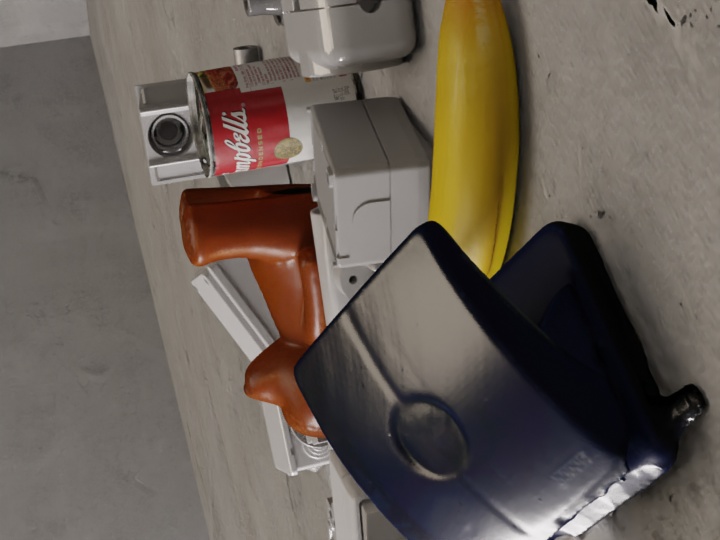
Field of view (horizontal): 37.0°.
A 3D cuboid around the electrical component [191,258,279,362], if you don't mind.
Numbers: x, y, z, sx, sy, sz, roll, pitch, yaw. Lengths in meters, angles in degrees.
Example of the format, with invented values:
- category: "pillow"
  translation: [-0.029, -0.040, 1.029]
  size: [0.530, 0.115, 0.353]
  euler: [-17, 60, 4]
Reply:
- category: "electrical component"
  translation: [-0.093, 0.031, 0.956]
  size: [0.108, 0.056, 0.109]
  euler: [53, 166, -5]

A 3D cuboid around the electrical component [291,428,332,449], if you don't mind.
- category: "electrical component"
  translation: [-0.031, 0.120, 0.885]
  size: [0.055, 0.048, 0.066]
  euler: [140, 117, -65]

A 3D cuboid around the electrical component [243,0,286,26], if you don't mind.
- category: "electrical component"
  translation: [-0.041, -0.170, 0.669]
  size: [0.048, 0.062, 0.048]
  euler: [169, 90, -75]

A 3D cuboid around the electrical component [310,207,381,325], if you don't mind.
- category: "electrical component"
  translation: [0.000, 0.000, 0.680]
  size: [0.079, 0.044, 0.077]
  euler: [-145, 46, -69]

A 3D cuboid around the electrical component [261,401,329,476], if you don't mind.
- category: "electrical component"
  translation: [-0.056, 0.135, 0.981]
  size: [0.100, 0.048, 0.099]
  euler: [158, 100, -75]

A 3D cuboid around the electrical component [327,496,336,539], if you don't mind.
- category: "electrical component"
  translation: [0.009, 0.183, 0.763]
  size: [0.048, 0.055, 0.066]
  euler: [-121, 24, -51]

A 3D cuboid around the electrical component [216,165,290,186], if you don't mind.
- category: "electrical component"
  translation: [-0.090, -0.067, 0.974]
  size: [0.099, 0.064, 0.099]
  euler: [60, 168, 22]

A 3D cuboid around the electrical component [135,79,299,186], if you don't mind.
- category: "electrical component"
  translation: [-0.114, -0.118, 0.862]
  size: [0.063, 0.121, 0.078]
  euler: [-134, 35, -68]

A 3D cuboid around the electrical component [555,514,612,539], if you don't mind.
- category: "electrical component"
  translation: [0.081, 0.093, 0.461]
  size: [0.046, 0.040, 0.040]
  euler: [-133, 34, -54]

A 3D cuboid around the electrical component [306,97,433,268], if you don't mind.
- category: "electrical component"
  translation: [0.006, -0.054, 0.599]
  size: [0.096, 0.061, 0.061]
  euler: [-108, 13, -54]

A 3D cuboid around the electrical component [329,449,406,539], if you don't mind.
- category: "electrical component"
  translation: [0.020, 0.163, 0.694]
  size: [0.061, 0.062, 0.096]
  euler: [-128, 30, -60]

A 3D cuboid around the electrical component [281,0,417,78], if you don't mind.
- category: "electrical component"
  translation: [-0.008, -0.139, 0.586]
  size: [0.095, 0.054, 0.059]
  euler: [-146, 46, -69]
